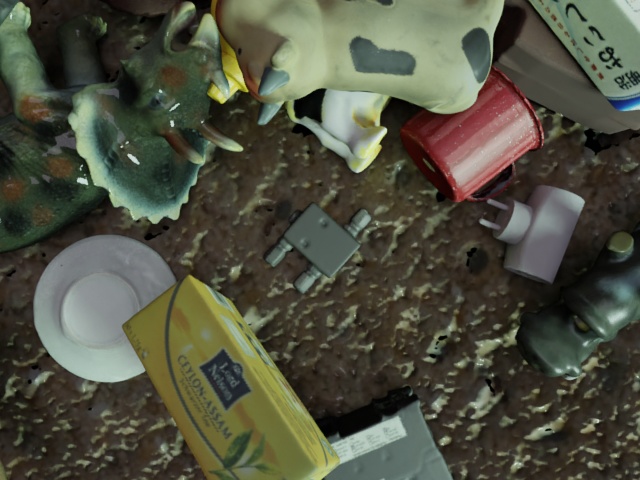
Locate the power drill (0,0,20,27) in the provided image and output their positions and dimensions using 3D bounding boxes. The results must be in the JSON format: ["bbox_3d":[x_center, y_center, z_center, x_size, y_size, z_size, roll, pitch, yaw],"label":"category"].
[{"bbox_3d":[-0.262,-0.213,0.326,0.207,0.086,0.232,30,95,-3],"label":"power drill"}]

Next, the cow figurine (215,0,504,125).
[{"bbox_3d":[0.025,-0.137,0.376,0.195,0.085,0.127,11,81,-9],"label":"cow figurine"}]

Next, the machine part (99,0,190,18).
[{"bbox_3d":[-0.130,-0.268,0.409,0.179,0.179,0.056,-34,48,-2],"label":"machine part"}]

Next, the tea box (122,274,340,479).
[{"bbox_3d":[-0.065,0.118,0.407,0.068,0.098,0.170,-37,66,-2],"label":"tea box"}]

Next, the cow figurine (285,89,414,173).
[{"bbox_3d":[0.050,-0.150,0.458,0.098,0.068,0.167,37,87,4],"label":"cow figurine"}]

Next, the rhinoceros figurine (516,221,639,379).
[{"bbox_3d":[0.244,0.038,0.446,0.190,0.112,0.073,-35,75,-14],"label":"rhinoceros figurine"}]

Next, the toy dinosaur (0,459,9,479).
[{"bbox_3d":[-0.402,0.064,0.386,0.471,0.105,0.198,42,118,-2],"label":"toy dinosaur"}]

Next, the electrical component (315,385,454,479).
[{"bbox_3d":[0.053,0.208,0.458,0.115,0.058,0.134,-21,90,0],"label":"electrical component"}]

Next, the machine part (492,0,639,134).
[{"bbox_3d":[0.247,-0.209,0.455,0.201,0.087,0.201,26,88,0],"label":"machine part"}]

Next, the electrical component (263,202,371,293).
[{"bbox_3d":[-0.001,-0.001,0.475,0.063,0.021,0.094,44,89,-1],"label":"electrical component"}]

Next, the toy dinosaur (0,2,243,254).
[{"bbox_3d":[-0.247,-0.059,0.426,0.405,0.131,0.192,-27,90,4],"label":"toy dinosaur"}]
